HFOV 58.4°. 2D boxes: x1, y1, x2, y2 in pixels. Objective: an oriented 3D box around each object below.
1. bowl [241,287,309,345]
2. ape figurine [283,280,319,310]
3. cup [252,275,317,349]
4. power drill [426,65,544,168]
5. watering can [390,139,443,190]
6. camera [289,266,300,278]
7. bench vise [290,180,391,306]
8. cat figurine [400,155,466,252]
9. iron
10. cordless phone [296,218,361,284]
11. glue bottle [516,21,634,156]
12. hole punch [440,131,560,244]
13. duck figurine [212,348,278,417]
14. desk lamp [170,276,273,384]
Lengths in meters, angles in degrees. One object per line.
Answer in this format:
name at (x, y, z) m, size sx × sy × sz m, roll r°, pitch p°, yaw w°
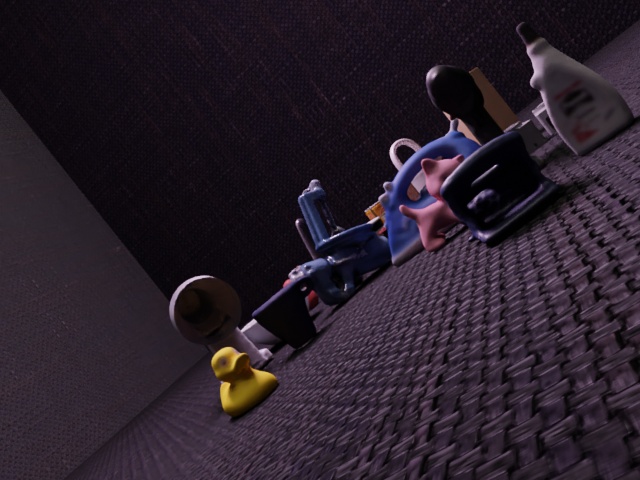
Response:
bowl at (-0.081, 0.169, 1.203) m, size 0.167 × 0.074 × 0.167 m, roll -38°, pitch 0°, yaw 1°
ape figurine at (-0.054, 0.136, 1.400) m, size 0.076 × 0.092 × 0.078 m, roll -38°, pitch 0°, yaw 40°
cup at (-0.041, 0.124, 0.956) m, size 0.118 × 0.095 × 0.091 m, roll -39°, pitch 0°, yaw -18°
power drill at (0.245, -0.176, 0.870) m, size 0.075 × 0.208 × 0.230 m, roll -38°, pitch 0°, yaw 20°
watering can at (0.256, -0.175, 1.428) m, size 0.172 × 0.194 × 0.101 m, roll -38°, pitch 0°, yaw 43°
camera at (-0.032, 0.113, 1.589) m, size 0.143 × 0.101 × 0.136 m, roll -39°, pitch 0°, yaw -16°
bench vise at (0.016, -0.001, 1.088) m, size 0.208 × 0.219 × 0.121 m, roll -39°, pitch 0°, yaw -44°
cat figurine at (0.178, -0.065, 0.849) m, size 0.127 × 0.117 × 0.067 m, roll -38°, pitch 0°, yaw 11°
iron at (0.188, -0.087, 0.982) m, size 0.258 × 0.141 × 0.118 m, roll -38°, pitch 0°, yaw -4°
cordless phone at (-0.001, 0.035, 1.215) m, size 0.094 × 0.185 × 0.147 m, roll -38°, pitch 0°, yaw 0°
glue bottle at (0.291, -0.189, 0.685) m, size 0.078 × 0.173 × 0.037 m, roll -38°, pitch 1°, yaw 31°
hole punch at (0.191, -0.057, 0.638) m, size 0.108 × 0.091 × 0.101 m, roll -38°, pitch 0°, yaw 9°
duck figurine at (-0.117, 0.190, 0.795) m, size 0.078 × 0.086 × 0.104 m, roll -39°, pitch 0°, yaw -43°
desk lamp at (-0.193, 0.170, 1.061) m, size 0.118 × 0.213 × 0.203 m, roll -39°, pitch 0°, yaw -22°
